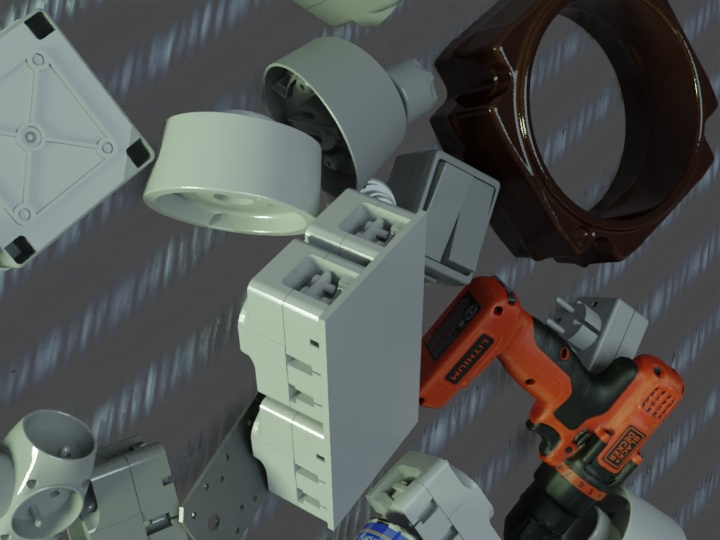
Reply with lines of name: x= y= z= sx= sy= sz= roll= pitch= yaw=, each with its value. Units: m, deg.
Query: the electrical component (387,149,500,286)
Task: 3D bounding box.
electrical component: x=0.051 y=-0.030 z=0.758 sx=0.062 sy=0.061 sz=0.096 roll=24 pitch=78 yaw=-29

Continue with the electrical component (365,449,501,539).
electrical component: x=0.057 y=0.177 z=0.769 sx=0.056 sy=0.050 sz=0.089 roll=-43 pitch=110 yaw=-23

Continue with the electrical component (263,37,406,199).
electrical component: x=-0.020 y=-0.098 z=0.694 sx=0.064 sy=0.099 sz=0.099 roll=-44 pitch=111 yaw=-30

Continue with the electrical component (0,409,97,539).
electrical component: x=-0.197 y=0.119 z=0.596 sx=0.079 sy=0.044 sz=0.077 roll=10 pitch=118 yaw=-42

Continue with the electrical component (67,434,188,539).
electrical component: x=-0.142 y=0.153 z=0.649 sx=0.056 sy=0.050 sz=0.089 roll=-17 pitch=99 yaw=-31

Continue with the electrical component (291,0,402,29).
electrical component: x=-0.004 y=-0.198 z=0.704 sx=0.059 sy=0.095 sz=0.053 roll=28 pitch=76 yaw=-28

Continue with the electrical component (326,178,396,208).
electrical component: x=0.005 y=-0.042 z=0.725 sx=0.040 sy=0.078 sz=0.040 roll=-4 pitch=102 yaw=-18

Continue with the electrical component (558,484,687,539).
electrical component: x=0.190 y=0.213 z=0.821 sx=0.064 sy=0.099 sz=0.099 roll=41 pitch=70 yaw=-18

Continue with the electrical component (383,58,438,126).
electrical component: x=0.020 y=-0.118 z=0.748 sx=0.062 sy=0.043 sz=0.043 roll=-33 pitch=106 yaw=-29

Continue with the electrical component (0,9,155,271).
electrical component: x=-0.195 y=-0.073 z=0.614 sx=0.109 sy=0.056 sz=0.108 roll=-44 pitch=111 yaw=-23

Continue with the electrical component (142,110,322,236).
electrical component: x=-0.074 y=-0.063 z=0.659 sx=0.108 sy=0.108 sz=0.060 roll=13 pitch=78 yaw=-30

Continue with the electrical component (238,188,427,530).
electrical component: x=-0.014 y=0.055 z=0.660 sx=0.105 sy=0.060 sz=0.186 roll=-46 pitch=149 yaw=-39

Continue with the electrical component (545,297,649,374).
electrical component: x=0.174 y=0.049 z=0.840 sx=0.077 sy=0.047 sz=0.065 roll=34 pitch=73 yaw=-26
